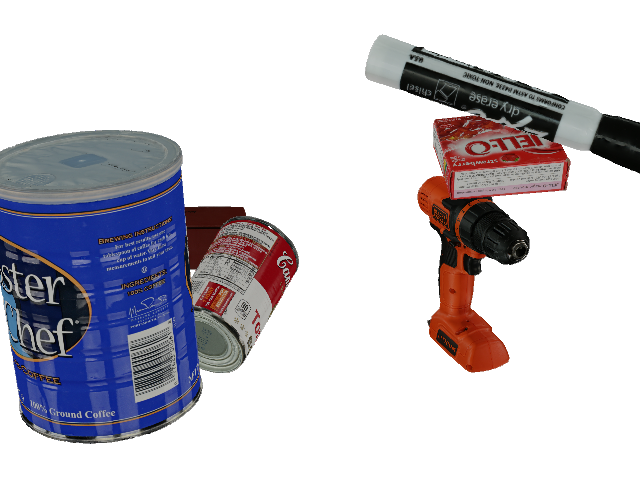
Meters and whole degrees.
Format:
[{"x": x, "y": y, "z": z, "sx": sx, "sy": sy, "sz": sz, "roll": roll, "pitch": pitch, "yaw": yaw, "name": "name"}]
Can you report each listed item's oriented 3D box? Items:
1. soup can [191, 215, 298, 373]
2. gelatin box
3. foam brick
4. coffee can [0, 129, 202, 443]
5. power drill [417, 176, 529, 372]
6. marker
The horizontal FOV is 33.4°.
[{"x": -0.066, "y": 0.039, "z": 0.793, "sx": 0.069, "sy": 0.068, "sz": 0.102, "roll": 0, "pitch": 40, "yaw": 29, "name": "soup can"}, {"x": 0.134, "y": -0.066, "z": 0.799, "sx": 0.089, "sy": 0.030, "sz": 0.073, "roll": -6, "pitch": 38, "yaw": -1, "name": "gelatin box"}, {"x": -0.118, "y": -0.003, "z": 1.145, "sx": 0.078, "sy": 0.051, "sz": 0.053, "roll": 0, "pitch": 26, "yaw": -8, "name": "foam brick"}, {"x": -0.120, "y": 0.022, "z": 0.574, "sx": 0.103, "sy": 0.140, "sz": 0.103, "roll": -2, "pitch": 22, "yaw": 1, "name": "coffee can"}, {"x": 0.162, "y": 0.040, "z": 1.120, "sx": 0.057, "sy": 0.188, "sz": 0.185, "roll": -11, "pitch": 25, "yaw": -17, "name": "power drill"}, {"x": 0.076, "y": -0.053, "z": 0.415, "sx": 0.121, "sy": 0.020, "sz": 0.020, "roll": 21, "pitch": 5, "yaw": 13, "name": "marker"}]
